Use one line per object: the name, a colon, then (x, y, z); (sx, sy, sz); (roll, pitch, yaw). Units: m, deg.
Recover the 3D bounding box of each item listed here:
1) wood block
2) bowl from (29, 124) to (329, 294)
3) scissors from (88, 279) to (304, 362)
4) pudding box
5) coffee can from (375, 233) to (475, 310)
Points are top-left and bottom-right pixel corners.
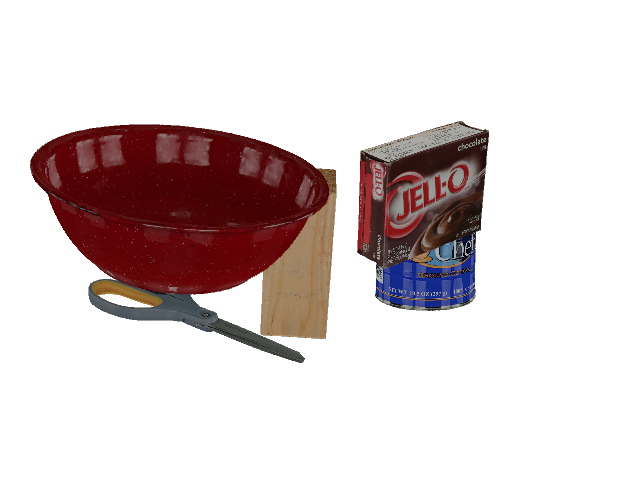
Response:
wood block: (-0.030, 0.015, 1.400); (0.090, 0.206, 0.091); (3, 24, -2)
bowl: (-0.078, -0.014, 0.590); (0.162, 0.055, 0.162); (7, 22, -3)
scissors: (-0.101, 0.058, 0.929); (0.202, 0.016, 0.096); (12, 28, 8)
pudding box: (0.081, -0.039, 0.848); (0.113, 0.090, 0.039); (-22, 36, -36)
coffee can: (0.106, -0.011, 1.072); (0.103, 0.140, 0.103); (-1, 14, 0)
